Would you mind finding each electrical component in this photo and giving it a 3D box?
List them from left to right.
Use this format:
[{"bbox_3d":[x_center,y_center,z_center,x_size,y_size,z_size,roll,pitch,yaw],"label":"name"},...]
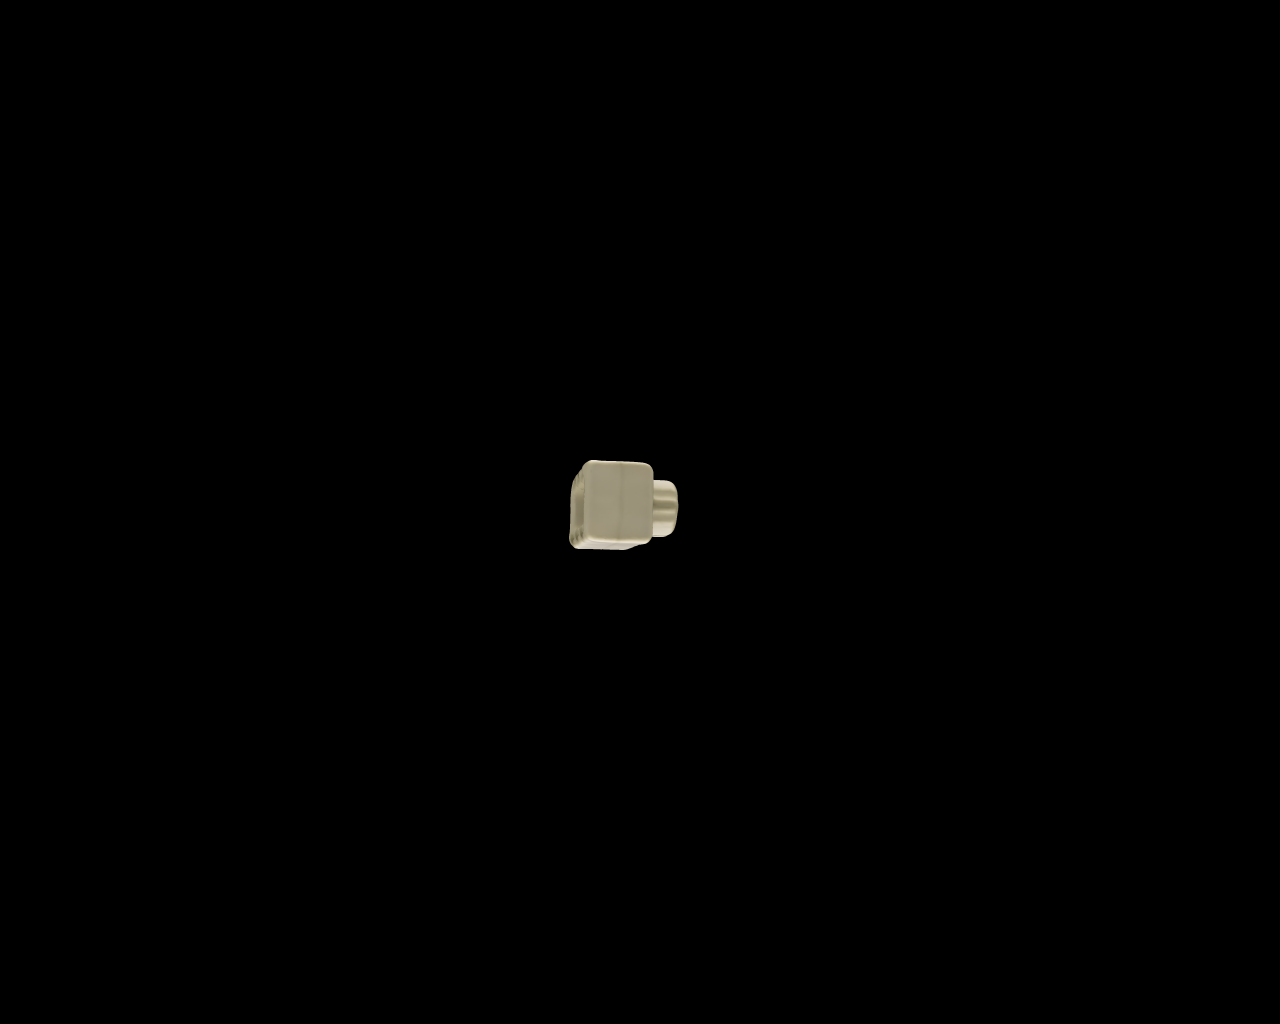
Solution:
[{"bbox_3d":[0.001,-0.003,0.650,0.077,0.047,0.065,1,-7,-11],"label":"electrical component"}]
